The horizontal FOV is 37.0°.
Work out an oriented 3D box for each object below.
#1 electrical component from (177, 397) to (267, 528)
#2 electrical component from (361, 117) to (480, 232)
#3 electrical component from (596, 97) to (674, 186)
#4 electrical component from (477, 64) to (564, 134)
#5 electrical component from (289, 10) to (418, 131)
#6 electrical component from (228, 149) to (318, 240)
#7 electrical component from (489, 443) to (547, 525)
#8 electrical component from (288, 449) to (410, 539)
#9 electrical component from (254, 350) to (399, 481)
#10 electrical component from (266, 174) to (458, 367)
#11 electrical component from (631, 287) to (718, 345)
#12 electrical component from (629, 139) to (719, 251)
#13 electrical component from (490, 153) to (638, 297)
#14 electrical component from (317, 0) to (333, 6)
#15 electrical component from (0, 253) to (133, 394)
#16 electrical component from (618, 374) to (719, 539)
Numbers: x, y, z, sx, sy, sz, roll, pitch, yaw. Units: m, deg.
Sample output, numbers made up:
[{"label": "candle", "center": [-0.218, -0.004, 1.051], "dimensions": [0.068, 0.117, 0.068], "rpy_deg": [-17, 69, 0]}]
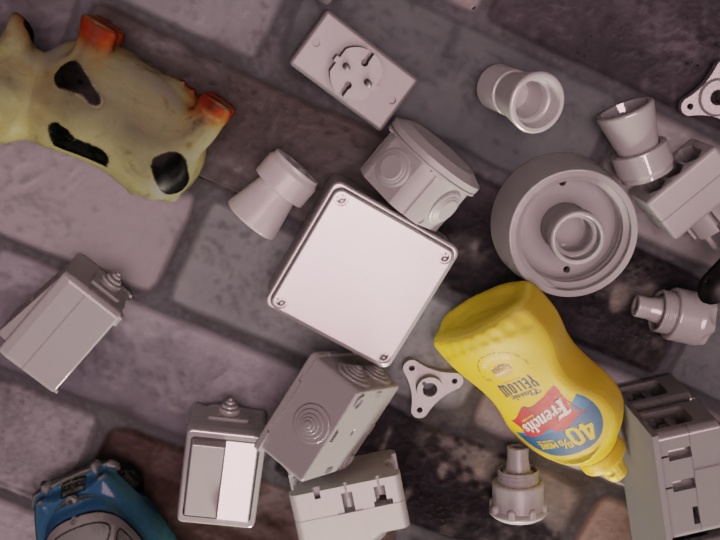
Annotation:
[{"label": "electrical component", "center": [-0.108, 0.149, 0.849], "dimensions": [0.062, 0.061, 0.096], "rpy_deg": [7, 105, -6]}, {"label": "electrical component", "center": [0.044, -0.071, 0.792], "dimensions": [0.080, 0.080, 0.051], "rpy_deg": [37, 105, -13]}, {"label": "electrical component", "center": [0.209, -0.097, 0.815], "dimensions": [0.045, 0.045, 0.055], "rpy_deg": [-23, 106, 2]}, {"label": "electrical component", "center": [0.114, -0.129, 0.788], "dimensions": [0.044, 0.065, 0.044], "rpy_deg": [-8, 113, -20]}, {"label": "electrical component", "center": [-0.004, -0.142, 0.770], "dimensions": [0.083, 0.075, 0.047], "rpy_deg": [35, 100, -13]}, {"label": "electrical component", "center": [-0.065, -0.057, 0.804], "dimensions": [0.045, 0.045, 0.055], "rpy_deg": [40, 98, -13]}, {"label": "electrical component", "center": [0.130, 0.175, 0.884], "dimensions": [0.048, 0.048, 0.062], "rpy_deg": [-2, 98, -4]}, {"label": "electrical component", "center": [-0.009, 0.189, 0.873], "dimensions": [0.089, 0.050, 0.055], "rpy_deg": [-11, 106, -1]}, {"label": "electrical component", "center": [-0.023, 0.111, 0.825], "dimensions": [0.048, 0.100, 0.099], "rpy_deg": [36, 101, 21]}, {"label": "electrical component", "center": [0.000, 0.000, 0.819], "dimensions": [0.109, 0.056, 0.108], "rpy_deg": [29, 101, -11]}, {"label": "electrical component", "center": [0.248, 0.034, 0.855], "dimensions": [0.062, 0.043, 0.043], "rpy_deg": [12, 104, -7]}, {"label": "electrical component", "center": [0.262, -0.049, 0.831], "dimensions": [0.066, 0.047, 0.076], "rpy_deg": [-40, 104, 7]}, {"label": "electrical component", "center": [0.159, -0.031, 0.821], "dimensions": [0.108, 0.060, 0.108], "rpy_deg": [-1, 105, -4]}, {"label": "electrical component", "center": [-0.040, -0.218, 0.765], "dimensions": [0.065, 0.044, 0.044], "rpy_deg": [28, 101, -16]}, {"label": "electrical component", "center": [-0.219, 0.032, 0.807], "dimensions": [0.061, 0.061, 0.096], "rpy_deg": [40, 99, -13]}, {"label": "electrical component", "center": [0.258, 0.190, 0.866], "dimensions": [0.060, 0.105, 0.186], "rpy_deg": [-12, 106, -1]}]
